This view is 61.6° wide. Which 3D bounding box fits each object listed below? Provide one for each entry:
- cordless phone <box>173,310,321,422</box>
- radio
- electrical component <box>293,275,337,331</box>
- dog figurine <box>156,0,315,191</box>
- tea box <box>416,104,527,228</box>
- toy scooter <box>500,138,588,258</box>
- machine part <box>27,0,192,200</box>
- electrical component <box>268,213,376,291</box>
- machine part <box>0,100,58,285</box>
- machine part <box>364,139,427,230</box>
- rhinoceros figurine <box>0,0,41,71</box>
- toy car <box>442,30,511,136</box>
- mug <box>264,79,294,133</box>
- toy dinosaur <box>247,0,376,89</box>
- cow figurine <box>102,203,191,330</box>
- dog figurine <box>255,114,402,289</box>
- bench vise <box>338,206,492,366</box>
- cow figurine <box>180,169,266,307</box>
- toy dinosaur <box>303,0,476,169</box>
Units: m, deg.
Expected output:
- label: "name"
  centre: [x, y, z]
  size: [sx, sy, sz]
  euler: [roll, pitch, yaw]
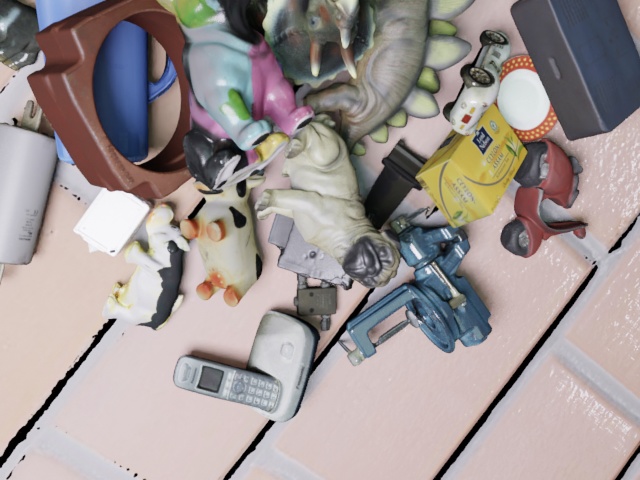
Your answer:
- label: "cordless phone"
  centre: [-0.104, 0.164, 0.760]
  size: [0.184, 0.089, 0.146]
  euler: [15, 93, -8]
- label: "radio"
  centre: [0.393, -0.278, 0.800]
  size: [0.131, 0.073, 0.229]
  euler: [-33, 102, -20]
- label: "electrical component"
  centre: [-0.008, 0.090, 0.799]
  size: [0.063, 0.021, 0.094]
  euler: [-3, 97, -10]
- label: "dog figurine"
  centre: [-0.113, -0.183, 0.569]
  size: [0.108, 0.191, 0.219]
  euler: [-28, 87, -41]
- label: "tea box"
  centre: [0.217, -0.107, 0.757]
  size: [0.098, 0.068, 0.169]
  euler: [50, 52, -13]
- label: "toy scooter"
  centre: [0.358, -0.059, 0.826]
  size: [0.135, 0.075, 0.183]
  euler: [8, 97, -11]
- label: "machine part"
  centre: [-0.199, -0.164, 0.607]
  size: [0.201, 0.087, 0.201]
  euler: [-48, 135, -35]
- label: "electrical component"
  centre: [-0.002, -0.002, 0.752]
  size: [0.134, 0.058, 0.114]
  euler: [17, 90, 13]
- label: "machine part"
  centre: [-0.389, -0.058, 0.684]
  size: [0.079, 0.079, 0.243]
  euler: [15, 92, -12]
- label: "machine part"
  centre: [0.105, -0.073, 0.796]
  size: [0.084, 0.039, 0.139]
  euler: [38, 87, -17]
- label: "rhinoceros figurine"
  centre: [-0.423, -0.295, 0.655]
  size: [0.190, 0.073, 0.112]
  euler: [37, 90, -12]
- label: "toy car"
  centre: [0.220, -0.219, 0.737]
  size: [0.056, 0.073, 0.202]
  euler: [28, 50, 3]
- label: "mug"
  centre: [-0.075, -0.188, 0.709]
  size: [0.081, 0.107, 0.109]
  euler: [2, 132, -5]
- label: "toy dinosaur"
  centre: [-0.085, -0.291, 0.642]
  size: [0.131, 0.405, 0.192]
  euler: [-15, 118, -50]
- label: "cow figurine"
  centre: [-0.219, 0.038, 0.731]
  size: [0.098, 0.068, 0.167]
  euler: [26, 94, -18]
- label: "dog figurine"
  centre: [0.035, -0.049, 0.678]
  size: [0.191, 0.121, 0.172]
  euler: [27, 94, -1]
- label: "bench vise"
  centre: [0.128, 0.086, 0.778]
  size: [0.241, 0.129, 0.223]
  euler: [-34, 98, -10]
- label: "cow figurine"
  centre: [-0.122, -0.024, 0.725]
  size: [0.086, 0.127, 0.194]
  euler: [2, 114, 26]
- label: "toy dinosaur"
  centre: [0.096, -0.281, 0.713]
  size: [0.198, 0.105, 0.470]
  euler: [11, 111, -11]
